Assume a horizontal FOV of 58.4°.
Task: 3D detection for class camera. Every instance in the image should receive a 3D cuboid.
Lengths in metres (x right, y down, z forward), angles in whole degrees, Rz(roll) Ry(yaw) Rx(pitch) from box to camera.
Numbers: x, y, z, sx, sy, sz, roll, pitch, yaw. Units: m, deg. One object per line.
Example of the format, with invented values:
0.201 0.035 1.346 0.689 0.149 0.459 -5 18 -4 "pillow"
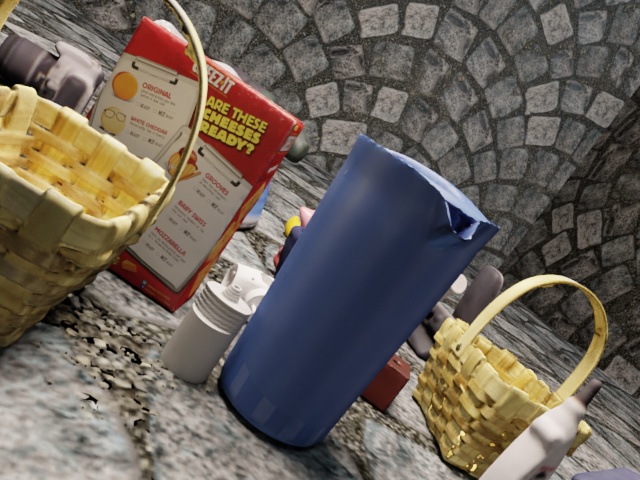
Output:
-0.411 -0.261 0.880 0.137 0.100 0.143 30 12 -24 "camera"

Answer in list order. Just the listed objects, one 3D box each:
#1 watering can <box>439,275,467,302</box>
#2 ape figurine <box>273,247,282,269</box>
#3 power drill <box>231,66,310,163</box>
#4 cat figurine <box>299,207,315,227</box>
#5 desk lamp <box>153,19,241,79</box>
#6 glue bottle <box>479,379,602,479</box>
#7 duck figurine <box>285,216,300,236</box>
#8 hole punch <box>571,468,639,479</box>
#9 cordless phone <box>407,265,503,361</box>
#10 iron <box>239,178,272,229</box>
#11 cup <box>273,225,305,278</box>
0.236 0.066 1.170 0.101 0.194 0.172 23 16 -49 "watering can"
-0.022 0.024 0.839 0.078 0.092 0.076 30 11 -23 "ape figurine"
-0.145 -0.200 1.135 0.229 0.208 0.076 36 10 7 "power drill"
0.009 0.003 0.956 0.127 0.117 0.067 36 10 6 "cat figurine"
-0.231 -0.195 0.833 0.117 0.213 0.204 41 12 31 "desk lamp"
0.215 0.203 0.557 0.078 0.173 0.037 23 15 -47 "glue bottle"
-0.009 -0.022 1.100 0.105 0.086 0.077 33 11 -10 "duck figurine"
0.355 0.325 0.674 0.101 0.091 0.108 29 12 -29 "hole punch"
0.223 0.110 0.960 0.094 0.185 0.147 28 13 -33 "cordless phone"
-0.125 -0.106 0.964 0.118 0.141 0.259 37 11 10 "iron"
-0.020 0.046 0.742 0.092 0.095 0.117 33 11 -11 "cup"
